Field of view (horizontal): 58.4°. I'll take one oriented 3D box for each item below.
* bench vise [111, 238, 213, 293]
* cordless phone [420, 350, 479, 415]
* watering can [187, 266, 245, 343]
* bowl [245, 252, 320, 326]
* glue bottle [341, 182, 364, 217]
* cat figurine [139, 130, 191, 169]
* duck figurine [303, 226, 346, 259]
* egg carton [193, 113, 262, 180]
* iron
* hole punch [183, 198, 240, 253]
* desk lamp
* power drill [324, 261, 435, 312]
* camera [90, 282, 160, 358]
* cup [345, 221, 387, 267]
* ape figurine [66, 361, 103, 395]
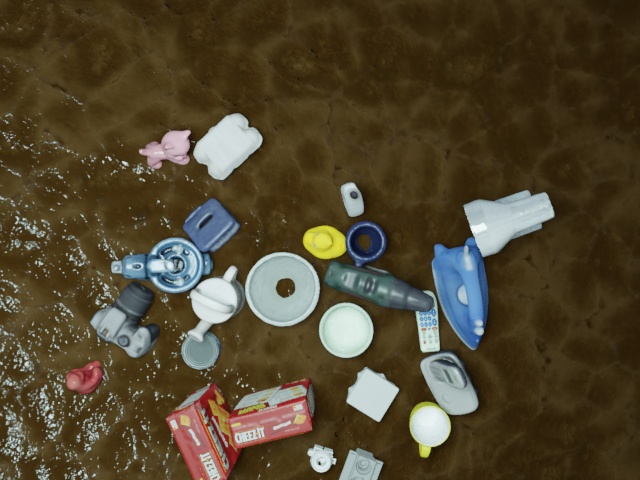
[{"bbox_3d":[-0.353,0.068,1.244,0.207,0.219,0.121,-20,88,0],"label":"bench vise"},{"bbox_3d":[0.293,0.320,1.245,0.094,0.185,0.147,-29,88,0],"label":"cordless phone"},{"bbox_3d":[-0.229,0.140,1.253,0.101,0.194,0.173,6,89,1],"label":"watering can"},{"bbox_3d":[-0.083,0.111,1.311,0.167,0.074,0.167,0,88,1],"label":"bowl"},{"bbox_3d":[0.072,-0.094,1.265,0.037,0.173,0.078,-22,88,1],"label":"glue bottle"},{"bbox_3d":[-0.346,-0.209,1.302,0.128,0.117,0.067,-11,88,1],"label":"cat figurine"},{"bbox_3d":[0.012,0.005,1.307,0.104,0.086,0.077,13,89,1],"label":"duck figurine"},{"bbox_3d":[-0.214,-0.218,1.324,0.150,0.069,0.107,-44,88,0],"label":"egg carton"},{"bbox_3d":[0.332,0.127,1.272,0.118,0.141,0.258,-12,88,1],"label":"iron"},{"bbox_3d":[-0.254,-0.033,1.309,0.108,0.091,0.101,-45,88,0],"label":"hole punch"},{"bbox_3d":[0.402,-0.047,1.239,0.203,0.213,0.118,-20,88,0],"label":"desk lamp"},{"bbox_3d":[0.124,0.101,1.242,0.229,0.208,0.076,16,89,1],"label":"power drill"},{"bbox_3d":[-0.429,0.175,1.302,0.143,0.101,0.137,34,89,2],"label":"camera"},{"bbox_3d":[0.098,0.018,1.301,0.091,0.095,0.118,16,89,1],"label":"cup"},{"bbox_3d":[-0.543,0.318,1.304,0.078,0.092,0.076,11,89,1],"label":"ape figurine"}]
